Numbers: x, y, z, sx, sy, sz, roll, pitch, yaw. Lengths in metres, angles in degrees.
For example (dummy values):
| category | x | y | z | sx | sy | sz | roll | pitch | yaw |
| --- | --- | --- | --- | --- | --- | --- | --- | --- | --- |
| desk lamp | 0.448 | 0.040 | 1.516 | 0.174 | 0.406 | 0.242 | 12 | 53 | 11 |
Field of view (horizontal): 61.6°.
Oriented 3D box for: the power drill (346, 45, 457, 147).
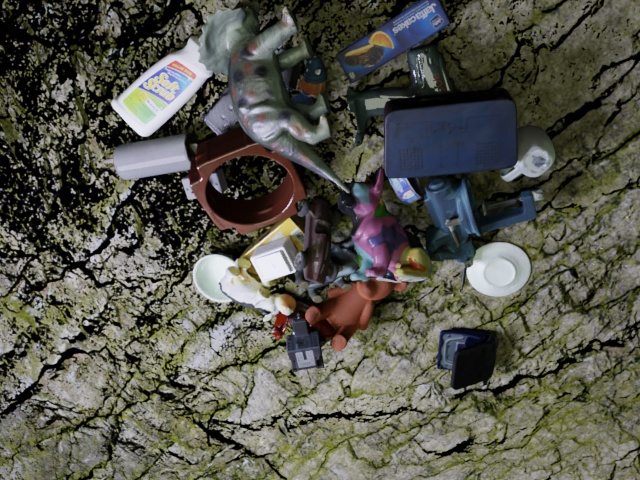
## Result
| category | x | y | z | sx | sy | sz | roll | pitch | yaw |
| --- | --- | --- | --- | --- | --- | --- | --- | --- | --- |
| power drill | 0.160 | -0.231 | 1.004 | 0.207 | 0.086 | 0.231 | -8 | 113 | 19 |

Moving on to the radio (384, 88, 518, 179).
| category | x | y | z | sx | sy | sz | roll | pitch | yaw |
| --- | --- | --- | --- | --- | --- | --- | --- | --- | --- |
| radio | 0.224 | -0.186 | 0.943 | 0.230 | 0.073 | 0.130 | -5 | 121 | 7 |

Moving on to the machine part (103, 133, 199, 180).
| category | x | y | z | sx | sy | sz | roll | pitch | yaw |
| --- | --- | --- | --- | --- | --- | --- | --- | --- | --- |
| machine part | -0.340 | -0.174 | 1.129 | 0.243 | 0.079 | 0.079 | -8 | 113 | 12 |

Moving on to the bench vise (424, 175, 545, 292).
| category | x | y | z | sx | sy | sz | roll | pitch | yaw |
| --- | --- | --- | --- | --- | --- | --- | --- | --- | --- |
| bench vise | 0.313 | -0.038 | 1.042 | 0.241 | 0.129 | 0.223 | -15 | 113 | 22 |

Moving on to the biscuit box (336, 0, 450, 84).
| category | x | y | z | sx | sy | sz | roll | pitch | yaw |
| --- | --- | --- | --- | --- | --- | --- | --- | --- | --- |
| biscuit box | 0.129 | -0.360 | 0.961 | 0.203 | 0.059 | 0.062 | -27 | 107 | 21 |

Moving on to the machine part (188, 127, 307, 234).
| category | x | y | z | sx | sy | sz | roll | pitch | yaw |
| --- | --- | --- | --- | --- | --- | --- | --- | --- | --- |
| machine part | -0.141 | -0.120 | 1.066 | 0.201 | 0.087 | 0.201 | -21 | 136 | 7 |

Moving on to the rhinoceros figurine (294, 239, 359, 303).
| category | x | y | z | sx | sy | sz | roll | pitch | yaw |
| --- | --- | --- | --- | --- | --- | --- | --- | --- | --- |
| rhinoceros figurine | 0.034 | 0.052 | 1.142 | 0.190 | 0.112 | 0.073 | -31 | 122 | 13 |

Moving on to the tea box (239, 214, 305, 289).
| category | x | y | z | sx | sy | sz | roll | pitch | yaw |
| --- | --- | --- | --- | --- | --- | --- | --- | --- | --- |
| tea box | -0.086 | 0.020 | 1.173 | 0.169 | 0.068 | 0.098 | -36 | 103 | 24 |

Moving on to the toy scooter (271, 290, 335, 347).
| category | x | y | z | sx | sy | sz | roll | pitch | yaw |
| --- | --- | --- | --- | --- | --- | --- | --- | --- | --- |
| toy scooter | -0.050 | 0.191 | 1.207 | 0.184 | 0.135 | 0.075 | 29 | 115 | -4 |

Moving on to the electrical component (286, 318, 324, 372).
| category | x | y | z | sx | sy | sz | roll | pitch | yaw |
| --- | --- | --- | --- | --- | --- | --- | --- | --- | --- |
| electrical component | -0.033 | 0.223 | 1.138 | 0.075 | 0.048 | 0.119 | -7 | 130 | -2 |

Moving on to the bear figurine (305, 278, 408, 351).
| category | x | y | z | sx | sy | sz | roll | pitch | yaw |
| --- | --- | --- | --- | --- | --- | --- | --- | --- | --- |
| bear figurine | 0.083 | 0.128 | 1.157 | 0.120 | 0.132 | 0.196 | 49 | 122 | 8 |

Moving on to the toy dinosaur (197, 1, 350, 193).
| category | x | y | z | sx | sy | sz | roll | pitch | yaw |
| --- | --- | --- | --- | --- | --- | --- | --- | --- | --- |
| toy dinosaur | -0.091 | -0.251 | 0.938 | 0.192 | 0.131 | 0.404 | -17 | 89 | 16 |

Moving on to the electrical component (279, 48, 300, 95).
| category | x | y | z | sx | sy | sz | roll | pitch | yaw |
| --- | --- | --- | --- | --- | --- | --- | --- | --- | --- |
| electrical component | -0.067 | -0.314 | 1.024 | 0.063 | 0.021 | 0.094 | 30 | 115 | 43 |

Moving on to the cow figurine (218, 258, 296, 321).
| category | x | y | z | sx | sy | sz | roll | pitch | yaw |
| --- | --- | --- | --- | --- | --- | --- | --- | --- | --- |
| cow figurine | -0.138 | 0.121 | 1.155 | 0.167 | 0.068 | 0.098 | 36 | 125 | -2 |

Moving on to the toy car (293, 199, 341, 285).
| category | x | y | z | sx | sy | sz | roll | pitch | yaw |
| --- | --- | --- | --- | --- | --- | --- | --- | --- | --- |
| toy car | -0.002 | -0.003 | 1.077 | 0.089 | 0.202 | 0.053 | 24 | 136 | -23 |

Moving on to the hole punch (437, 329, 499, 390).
| category | x | y | z | sx | sy | sz | roll | pitch | yaw |
| --- | --- | --- | --- | --- | --- | --- | --- | --- | --- |
| hole punch | 0.326 | 0.258 | 1.201 | 0.116 | 0.092 | 0.142 | -8 | 113 | -18 |

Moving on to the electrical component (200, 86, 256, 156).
| category | x | y | z | sx | sy | sz | roll | pitch | yaw |
| --- | --- | --- | --- | --- | --- | --- | --- | --- | --- |
| electrical component | -0.154 | -0.237 | 1.075 | 0.134 | 0.058 | 0.115 | 42 | 117 | -9 |

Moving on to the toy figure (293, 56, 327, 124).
| category | x | y | z | sx | sy | sz | roll | pitch | yaw |
| --- | --- | --- | --- | --- | --- | --- | --- | --- | --- |
| toy figure | -0.024 | -0.276 | 1.030 | 0.064 | 0.058 | 0.154 | 35 | 121 | 18 |

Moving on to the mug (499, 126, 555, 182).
| category | x | y | z | sx | sy | sz | roll | pitch | yaw |
| --- | --- | --- | --- | --- | --- | --- | --- | --- | --- |
| mug | 0.376 | -0.150 | 0.982 | 0.109 | 0.107 | 0.080 | -39 | 101 | 21 |

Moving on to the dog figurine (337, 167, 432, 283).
| category | x | y | z | sx | sy | sz | roll | pitch | yaw |
| --- | --- | --- | --- | --- | --- | --- | --- | --- | --- |
| dog figurine | 0.128 | -0.028 | 1.059 | 0.191 | 0.108 | 0.219 | 2 | 82 | -15 |
